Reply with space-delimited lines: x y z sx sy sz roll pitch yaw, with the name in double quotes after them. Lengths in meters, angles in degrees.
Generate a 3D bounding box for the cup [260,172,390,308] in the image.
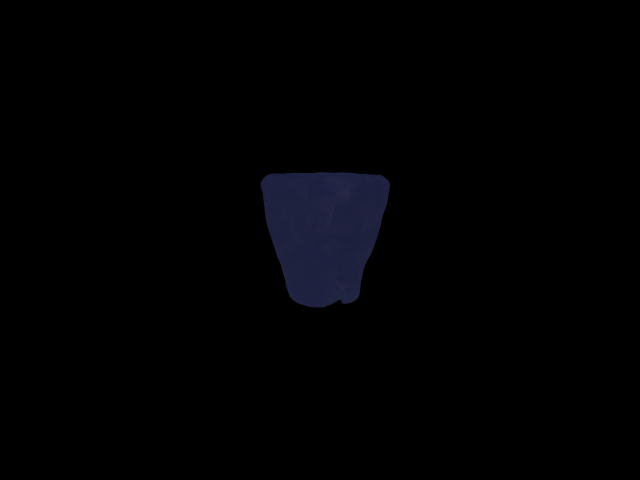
0.004 0.001 0.400 0.091 0.095 0.118 0 9 0 "cup"
